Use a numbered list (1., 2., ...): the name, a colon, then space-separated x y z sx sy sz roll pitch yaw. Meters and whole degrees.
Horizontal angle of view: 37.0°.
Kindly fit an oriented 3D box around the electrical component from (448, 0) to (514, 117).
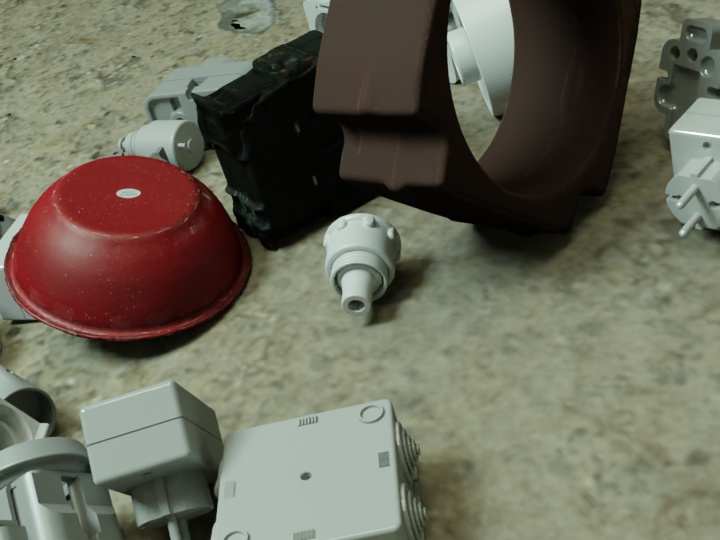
1. electrical component: 0.097 -0.164 0.784 0.060 0.108 0.108 -20 33 7

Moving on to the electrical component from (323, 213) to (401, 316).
1. electrical component: 0.000 0.000 0.647 0.048 0.048 0.062 -9 41 13

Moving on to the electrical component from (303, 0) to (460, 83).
1. electrical component: 0.021 -0.228 0.908 0.060 0.105 0.186 -36 38 -25

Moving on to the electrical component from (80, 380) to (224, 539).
1. electrical component: -0.094 0.103 0.524 0.047 0.083 0.075 -17 72 1

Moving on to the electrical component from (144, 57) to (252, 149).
1. electrical component: -0.121 -0.138 0.891 0.095 0.053 0.059 -1 37 23

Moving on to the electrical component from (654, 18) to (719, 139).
1. electrical component: 0.232 -0.122 0.692 0.057 0.078 0.058 -10 27 -27

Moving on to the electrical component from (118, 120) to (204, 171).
1. electrical component: -0.163 -0.101 0.869 0.078 0.040 0.040 4 40 31

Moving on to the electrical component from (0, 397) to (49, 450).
1. electrical component: -0.207 0.124 0.540 0.063 0.079 0.121 -38 27 23

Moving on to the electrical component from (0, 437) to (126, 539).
1. electrical component: -0.148 0.115 0.503 0.058 0.078 0.057 -35 61 22

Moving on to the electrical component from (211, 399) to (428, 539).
1. electrical component: -0.019 0.110 0.492 0.100 0.048 0.099 -13 33 6

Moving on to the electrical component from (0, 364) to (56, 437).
1. electrical component: -0.227 0.069 0.622 0.077 0.079 0.043 16 64 40

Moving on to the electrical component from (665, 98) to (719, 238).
1. electrical component: 0.197 -0.048 0.604 0.047 0.065 0.077 16 46 40

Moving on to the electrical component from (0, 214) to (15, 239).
1. electrical component: -0.286 -0.004 0.769 0.044 0.077 0.079 -23 59 57

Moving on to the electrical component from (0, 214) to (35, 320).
1. electrical component: -0.208 -0.003 0.744 0.077 0.047 0.065 -1 37 14
